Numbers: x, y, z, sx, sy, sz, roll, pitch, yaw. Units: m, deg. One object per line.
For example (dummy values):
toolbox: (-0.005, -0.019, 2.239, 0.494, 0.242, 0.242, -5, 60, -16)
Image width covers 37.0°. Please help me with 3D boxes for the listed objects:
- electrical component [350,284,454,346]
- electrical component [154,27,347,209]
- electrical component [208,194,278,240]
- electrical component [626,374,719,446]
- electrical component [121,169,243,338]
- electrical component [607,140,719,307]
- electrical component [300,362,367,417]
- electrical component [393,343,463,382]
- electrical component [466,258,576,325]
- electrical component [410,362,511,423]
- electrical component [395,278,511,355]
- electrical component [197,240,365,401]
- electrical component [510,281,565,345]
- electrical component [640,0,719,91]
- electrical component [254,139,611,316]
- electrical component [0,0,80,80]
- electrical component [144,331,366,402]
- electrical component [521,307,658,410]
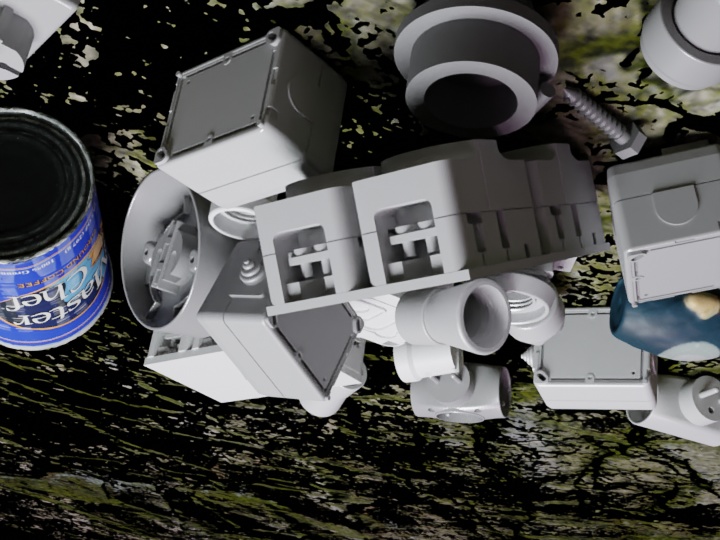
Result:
electrical component: (0.000, 0.000, 0.706, 0.113, 0.057, 0.078, 21, 152, -25)
electrical component: (-0.059, -0.074, 0.566, 0.096, 0.061, 0.061, -13, 147, 38)
electrical component: (-0.067, -0.047, 0.642, 0.040, 0.046, 0.040, 7, 155, 3)
electrical component: (0.269, 0.108, 0.863, 0.077, 0.043, 0.079, 17, 153, -17)
electrical component: (-0.112, -0.008, 0.684, 0.064, 0.099, 0.099, 22, 152, -39)
electrical component: (0.173, -0.024, 0.596, 0.062, 0.061, 0.096, -12, 156, 11)
electrical component: (-0.022, 0.097, 0.935, 0.044, 0.044, 0.065, 18, 148, -20)
electrical component: (0.055, 0.066, 0.850, 0.046, 0.040, 0.040, -10, 150, 21)
electrical component: (0.095, -0.002, 0.674, 0.078, 0.057, 0.058, 8, 155, 2)
electrical component: (0.079, 0.097, 0.894, 0.077, 0.044, 0.079, -2, 160, 22)
electrical component: (0.052, 0.028, 0.644, 0.044, 0.044, 0.065, 27, 161, -34)
electrical component: (-0.052, 0.025, 0.637, 0.061, 0.061, 0.096, 1, 140, 34)
electrical component: (0.114, 0.022, 0.733, 0.043, 0.043, 0.062, -3, 151, 23)
electrical component: (0.149, -0.107, 0.452, 0.045, 0.045, 0.055, 13, 155, -9)
electrical component: (0.043, -0.024, 0.551, 0.105, 0.060, 0.186, -11, 179, 31)
electrical component: (-0.170, -0.114, 0.500, 0.047, 0.075, 0.083, 26, 150, -32)
electrical component: (-0.079, 0.052, 0.832, 0.150, 0.061, 0.089, -12, 148, 37)
electrical component: (0.168, 0.066, 0.787, 0.096, 0.061, 0.061, -2, 153, 21)
